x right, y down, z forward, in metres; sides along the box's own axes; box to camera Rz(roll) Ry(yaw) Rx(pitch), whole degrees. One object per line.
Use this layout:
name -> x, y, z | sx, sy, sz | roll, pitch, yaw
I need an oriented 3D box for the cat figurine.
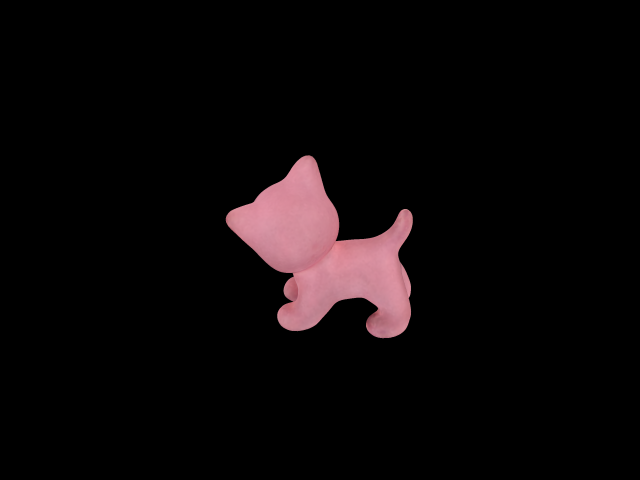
cat figurine -> 0.004, 0.001, 0.400 | 0.127, 0.118, 0.067 | 2, 27, 3
